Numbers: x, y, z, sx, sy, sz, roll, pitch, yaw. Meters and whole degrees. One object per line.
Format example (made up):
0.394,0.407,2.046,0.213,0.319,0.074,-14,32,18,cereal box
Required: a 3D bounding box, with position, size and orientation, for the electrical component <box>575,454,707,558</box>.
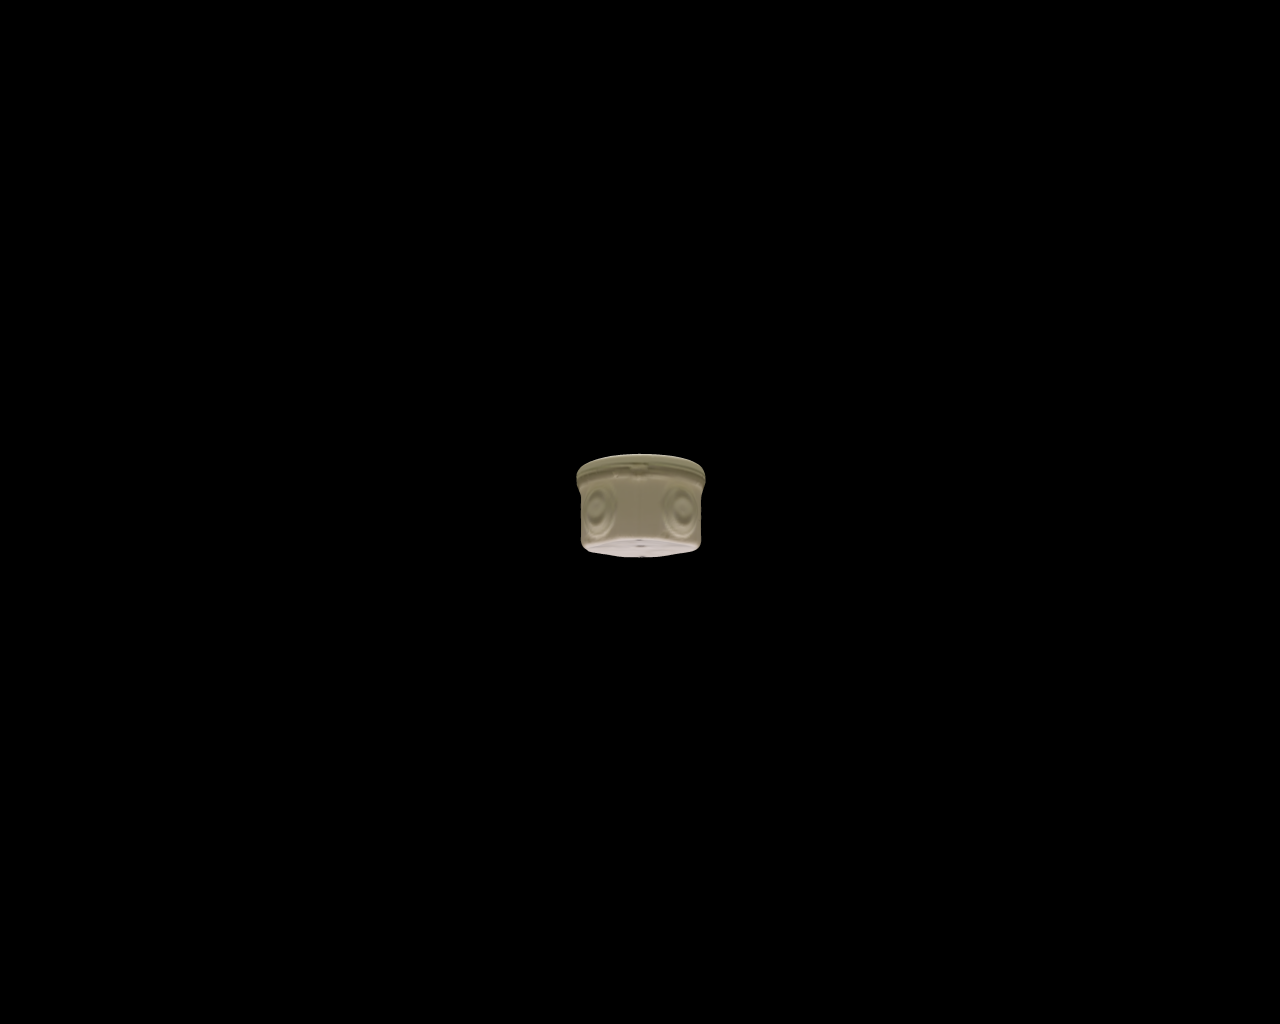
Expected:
0.001,-0.003,0.650,0.080,0.051,0.080,0,-12,0,electrical component
